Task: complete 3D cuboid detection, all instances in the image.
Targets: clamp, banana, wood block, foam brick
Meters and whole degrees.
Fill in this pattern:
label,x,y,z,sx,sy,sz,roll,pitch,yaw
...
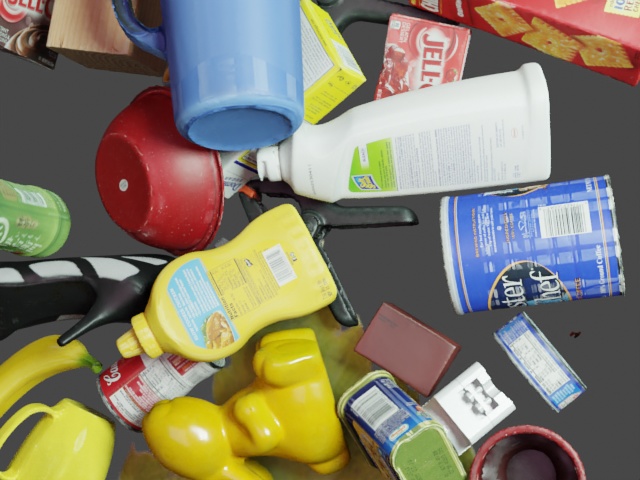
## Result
label,x,y,z,sx,sy,sz,roll,pitch,yaw
clamp,0.018,-0.227,0.998,0.210,0.036,0.164,-30,85,13
clamp,-0.006,0.001,0.982,0.172,0.039,0.120,22,82,21
banana,-0.297,0.146,1.036,0.198,0.037,0.070,-35,39,13
wood block,-0.186,-0.271,1.028,0.091,0.090,0.206,10,88,16
foam brick,0.079,0.096,0.946,0.078,0.051,0.053,32,92,15

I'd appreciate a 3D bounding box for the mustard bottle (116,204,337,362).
label,x,y,z,sx,sy,sz,roll,pitch,yaw
mustard bottle,-0.088,0.052,0.929,0.191,0.058,0.096,-27,86,-3

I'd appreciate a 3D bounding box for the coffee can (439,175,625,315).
label,x,y,z,sx,sy,sz,roll,pitch,yaw
coffee can,0.179,0.005,0.902,0.140,0.102,0.103,-8,83,13

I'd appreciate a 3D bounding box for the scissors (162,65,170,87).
label,x,y,z,sx,sy,sz,roll,pitch,yaw
scissors,-0.078,-0.209,0.993,0.202,0.016,0.096,-46,40,18

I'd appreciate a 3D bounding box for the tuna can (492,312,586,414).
label,x,y,z,sx,sy,sz,roll,pitch,yaw
tuna can,0.185,0.102,0.900,0.034,0.086,0.086,-40,77,7

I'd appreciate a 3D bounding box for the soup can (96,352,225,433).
label,x,y,z,sx,sy,sz,roll,pitch,yaw
soup can,-0.147,0.123,0.993,0.102,0.068,0.068,-38,77,8

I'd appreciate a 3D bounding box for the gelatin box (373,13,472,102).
label,x,y,z,sx,sy,sz,roll,pitch,yaw
gelatin box,0.092,-0.153,0.962,0.073,0.030,0.089,13,104,9

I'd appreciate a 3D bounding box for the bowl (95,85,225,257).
label,x,y,z,sx,sy,sz,roll,pitch,yaw
bowl,-0.158,-0.057,0.976,0.162,0.055,0.162,19,116,43

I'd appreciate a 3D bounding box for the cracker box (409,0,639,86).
label,x,y,z,sx,sy,sz,roll,pitch,yaw
cracker box,0.205,-0.248,0.915,0.214,0.072,0.164,24,75,14

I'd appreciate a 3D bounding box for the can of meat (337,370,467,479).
label,x,y,z,sx,sy,sz,roll,pitch,yaw
can of meat,0.070,0.171,0.887,0.057,0.102,0.084,-36,36,-11

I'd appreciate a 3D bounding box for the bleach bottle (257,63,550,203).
label,x,y,z,sx,sy,sz,roll,pitch,yaw
bleach bottle,0.069,-0.087,0.926,0.251,0.068,0.102,-6,125,6

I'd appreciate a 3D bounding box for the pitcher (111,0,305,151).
label,x,y,z,sx,sy,sz,roll,pitch,yaw
pitcher,-0.087,-0.203,0.912,0.149,0.144,0.243,-24,65,45

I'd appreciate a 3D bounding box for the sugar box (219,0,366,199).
label,x,y,z,sx,sy,sz,roll,pitch,yaw
sugar box,-0.050,-0.127,0.975,0.176,0.048,0.093,-40,56,23

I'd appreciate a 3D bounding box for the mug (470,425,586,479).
label,x,y,z,sx,sy,sz,roll,pitch,yaw
mug,0.187,0.202,0.892,0.117,0.081,0.093,14,88,15

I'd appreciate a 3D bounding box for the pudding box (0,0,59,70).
label,x,y,z,sx,sy,sz,roll,pitch,yaw
pudding box,-0.290,-0.225,1.038,0.039,0.113,0.090,16,89,18
